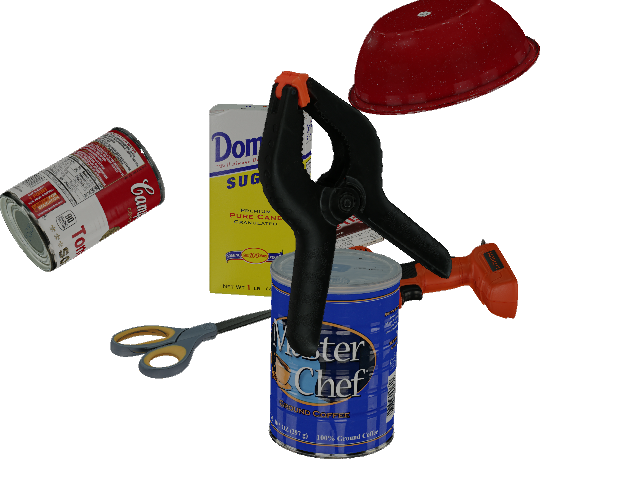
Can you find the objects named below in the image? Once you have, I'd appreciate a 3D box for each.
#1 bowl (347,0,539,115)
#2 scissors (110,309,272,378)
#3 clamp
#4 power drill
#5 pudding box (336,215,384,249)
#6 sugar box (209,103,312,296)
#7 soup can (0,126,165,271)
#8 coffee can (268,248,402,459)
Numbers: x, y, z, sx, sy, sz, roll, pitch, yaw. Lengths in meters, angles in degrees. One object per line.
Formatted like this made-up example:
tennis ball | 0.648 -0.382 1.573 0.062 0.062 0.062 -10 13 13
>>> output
bowl | 0.093 -0.161 0.871 0.162 0.055 0.162 -15 25 7
scissors | -0.123 0.109 1.149 0.201 0.016 0.096 -5 30 -23
clamp | 0.003 -0.015 0.647 0.120 0.171 0.039 -39 22 -21
power drill | 0.118 0.056 1.180 0.187 0.057 0.184 -3 28 -5
pudding box | 0.028 -0.015 1.625 0.113 0.039 0.090 -21 32 -29
sugar box | -0.056 -0.037 0.998 0.093 0.176 0.048 2 16 7
soup can | -0.176 -0.031 0.788 0.102 0.068 0.069 -35 18 -27
coffee can | 0.011 0.087 0.845 0.103 0.140 0.103 1 15 -1
